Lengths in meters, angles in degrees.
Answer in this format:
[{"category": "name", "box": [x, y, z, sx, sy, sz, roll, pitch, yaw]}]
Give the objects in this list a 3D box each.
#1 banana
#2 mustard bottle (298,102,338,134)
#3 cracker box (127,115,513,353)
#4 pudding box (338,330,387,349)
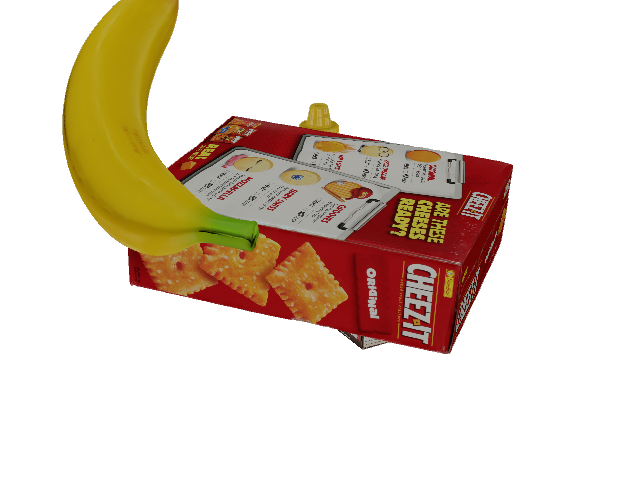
[{"category": "banana", "box": [-0.083, -0.056, 0.486, 0.069, 0.037, 0.198, -5, 46, -17]}, {"category": "mustard bottle", "box": [-0.002, -0.049, 1.111, 0.096, 0.192, 0.058, -20, 31, -38]}, {"category": "cracker box", "box": [0.004, -0.011, 0.706, 0.214, 0.072, 0.164, 12, 29, 16]}, {"category": "pudding box", "box": [0.078, 0.097, 1.384, 0.113, 0.039, 0.090, -14, 24, -26]}]
